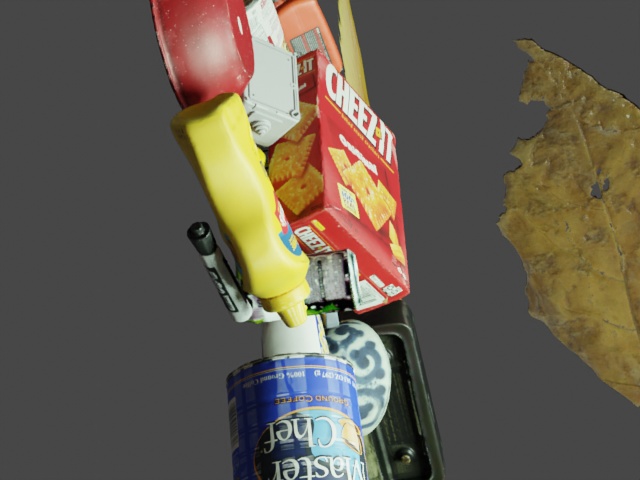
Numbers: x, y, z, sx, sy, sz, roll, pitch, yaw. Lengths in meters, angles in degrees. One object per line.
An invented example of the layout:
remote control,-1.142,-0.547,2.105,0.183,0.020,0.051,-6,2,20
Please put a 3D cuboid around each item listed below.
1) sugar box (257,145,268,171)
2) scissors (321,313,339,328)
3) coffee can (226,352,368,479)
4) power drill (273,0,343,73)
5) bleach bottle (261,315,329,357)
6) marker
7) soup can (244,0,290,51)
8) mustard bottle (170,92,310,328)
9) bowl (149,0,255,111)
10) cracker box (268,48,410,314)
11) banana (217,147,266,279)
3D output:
sugar box,-0.044,-0.094,1.165,0.093,0.048,0.176,65,15,-60
scissors,-0.007,0.001,1.111,0.096,0.016,0.202,96,-16,-66
coffee can,-0.015,0.168,0.800,0.102,0.103,0.140,64,17,-61
power drill,-0.045,-0.262,1.186,0.184,0.057,0.188,63,-2,-37
bleach bottle,-0.025,0.082,1.003,0.102,0.068,0.251,66,13,-62
marker,-0.079,0.026,0.848,0.121,0.020,0.020,69,13,-50
soup can,-0.073,-0.207,1.036,0.102,0.068,0.068,66,15,-56
mustard bottle,-0.054,-0.018,0.839,0.096,0.058,0.191,-112,179,-76
bowl,-0.093,-0.177,0.903,0.162,0.055,0.162,-11,90,-82
cracker box,0.019,-0.059,1.060,0.164,0.072,0.213,44,34,-43
banana,-0.072,-0.046,0.960,0.197,0.037,0.070,-86,-179,-57
